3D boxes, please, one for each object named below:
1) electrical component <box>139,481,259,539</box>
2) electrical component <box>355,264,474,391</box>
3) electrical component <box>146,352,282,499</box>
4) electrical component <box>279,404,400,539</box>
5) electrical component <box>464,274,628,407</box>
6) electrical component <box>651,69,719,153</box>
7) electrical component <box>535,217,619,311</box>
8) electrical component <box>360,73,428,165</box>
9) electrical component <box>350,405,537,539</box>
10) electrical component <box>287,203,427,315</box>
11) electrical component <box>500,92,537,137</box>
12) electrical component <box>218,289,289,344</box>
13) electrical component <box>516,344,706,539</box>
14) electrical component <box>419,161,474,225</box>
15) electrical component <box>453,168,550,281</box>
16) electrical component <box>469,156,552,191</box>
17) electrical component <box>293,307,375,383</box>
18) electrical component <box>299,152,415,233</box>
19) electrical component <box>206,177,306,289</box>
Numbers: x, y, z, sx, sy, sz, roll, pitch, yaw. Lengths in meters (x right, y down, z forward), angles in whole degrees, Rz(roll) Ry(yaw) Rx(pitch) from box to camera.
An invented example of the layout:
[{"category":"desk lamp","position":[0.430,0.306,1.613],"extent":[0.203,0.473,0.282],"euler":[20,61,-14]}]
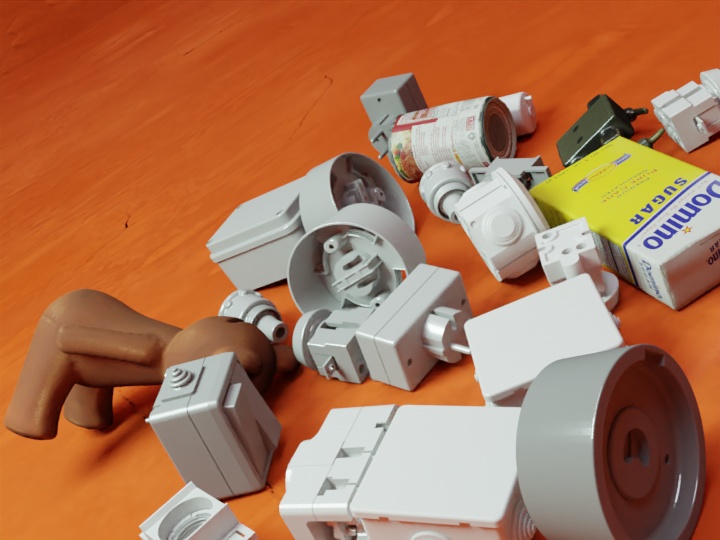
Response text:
[{"category":"electrical component","position":[-0.093,0.170,0.651],"extent":[0.042,0.063,0.081],"euler":[-39,29,-25]},{"category":"electrical component","position":[0.055,0.044,0.763],"extent":[0.076,0.047,0.083],"euler":[14,46,40]},{"category":"electrical component","position":[-0.099,0.103,0.742],"extent":[0.061,0.096,0.061],"euler":[-15,29,15]},{"category":"electrical component","position":[-0.007,0.130,0.659],"extent":[0.056,0.050,0.089],"euler":[-8,32,31]},{"category":"electrical component","position":[0.120,0.057,0.676],"extent":[0.100,0.048,0.099],"euler":[-23,27,8]},{"category":"electrical component","position":[0.277,-0.131,0.876],"extent":[0.055,0.048,0.066],"euler":[-31,26,9]},{"category":"electrical component","position":[0.149,0.002,0.739],"extent":[0.048,0.055,0.066],"euler":[-21,27,13]},{"category":"electrical component","position":[0.034,-0.139,1.069],"extent":[0.047,0.083,0.075],"euler":[-3,35,39]},{"category":"electrical component","position":[0.054,0.123,0.606],"extent":[0.100,0.048,0.099],"euler":[-2,33,27]},{"category":"electrical component","position":[0.000,0.000,0.838],"extent":[0.099,0.099,0.064],"euler":[-5,28,37]},{"category":"electrical component","position":[0.133,-0.145,1.037],"extent":[0.078,0.040,0.040],"euler":[-10,31,31]},{"category":"electrical component","position":[-0.084,0.044,0.894],"extent":[0.048,0.048,0.062],"euler":[-41,36,-26]},{"category":"electrical component","position":[0.123,0.093,0.548],"extent":[0.060,0.108,0.108],"euler":[-9,31,44]},{"category":"electrical component","position":[0.080,-0.062,0.935],"extent":[0.048,0.048,0.062],"euler":[-24,33,6]},{"category":"electrical component","position":[0.110,-0.033,0.814],"extent":[0.051,0.080,0.080],"euler":[-32,26,2]},{"category":"electrical component","position":[0.123,-0.060,0.892],"extent":[0.081,0.042,0.064],"euler":[4,41,47]},{"category":"electrical component","position":[-0.017,0.054,0.812],"extent":[0.055,0.048,0.066],"euler":[5,40,35]},{"category":"electrical component","position":[-0.003,-0.053,0.939],"extent":[0.064,0.099,0.099],"euler":[-15,28,37]},{"category":"electrical component","position":[-0.076,-0.034,0.989],"extent":[0.113,0.057,0.078],"euler":[-19,26,39]}]
